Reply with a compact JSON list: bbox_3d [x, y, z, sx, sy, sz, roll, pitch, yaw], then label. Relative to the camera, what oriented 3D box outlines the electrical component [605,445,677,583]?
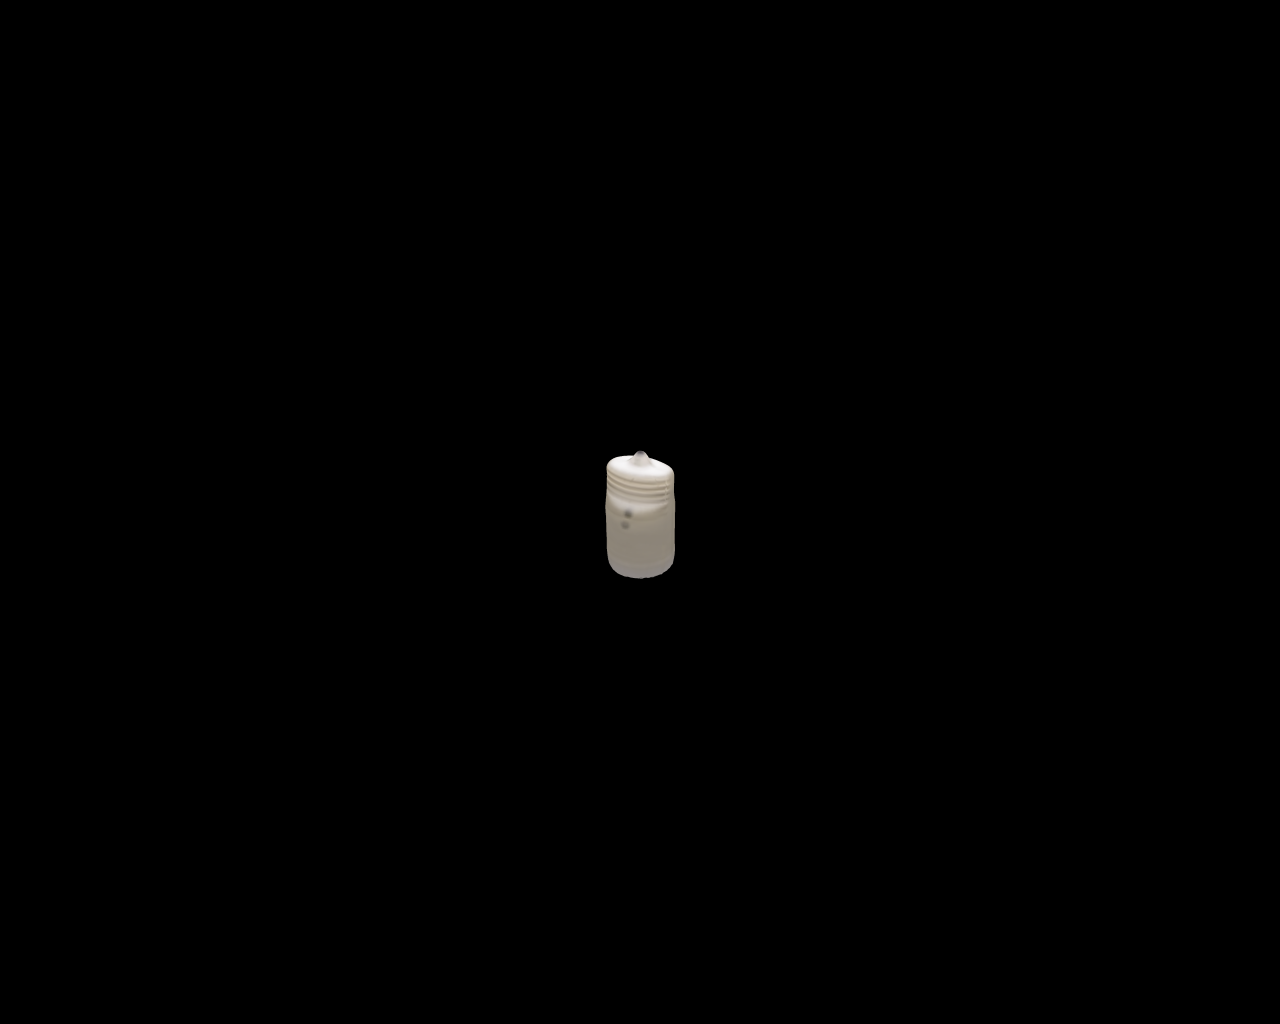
[{"bbox_3d":[0.001,-0.003,0.650,0.043,0.080,0.043,0,31,0],"label":"electrical component"}]
